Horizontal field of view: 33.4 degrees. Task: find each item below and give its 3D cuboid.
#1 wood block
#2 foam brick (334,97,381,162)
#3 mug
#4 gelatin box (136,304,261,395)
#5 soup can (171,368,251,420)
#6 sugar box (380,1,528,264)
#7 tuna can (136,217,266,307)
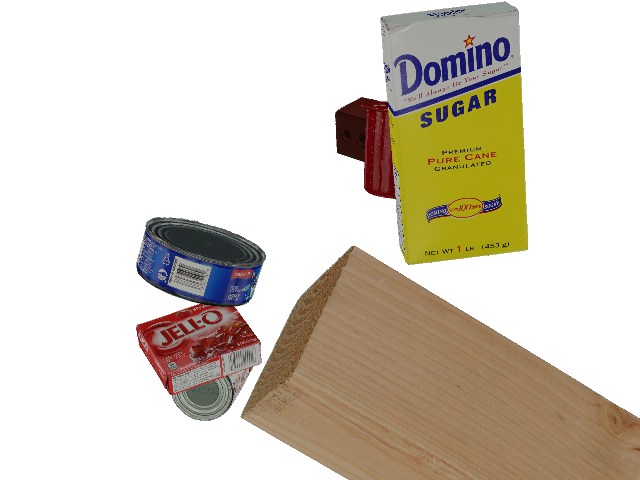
[{"bbox_3d":[0.072,0.104,0.613,0.206,0.090,0.090,31,-33,-8],"label":"wood block"},{"bbox_3d":[0.061,-0.120,1.184,0.078,0.053,0.051,20,38,35],"label":"foam brick"},{"bbox_3d":[0.093,-0.081,0.971,0.117,0.081,0.093,7,13,20],"label":"mug"},{"bbox_3d":[-0.106,0.090,0.929,0.089,0.030,0.073,-17,39,-22],"label":"gelatin box"},{"bbox_3d":[-0.114,0.141,1.135,0.068,0.068,0.102,0,15,9],"label":"soup can"},{"bbox_3d":[0.097,-0.075,0.762,0.093,0.176,0.048,-8,23,-1],"label":"sugar box"},{"bbox_3d":[-0.083,0.015,0.741,0.086,0.034,0.086,17,14,-4],"label":"tuna can"}]
